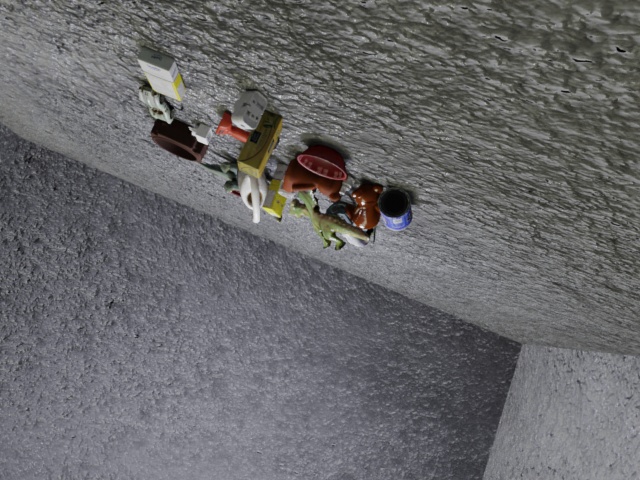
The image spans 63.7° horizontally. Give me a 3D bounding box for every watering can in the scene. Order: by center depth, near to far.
[{"bbox_3d":[-0.242,-0.235,1.848,0.104,0.340,0.229,-6,-150,-11],"label":"watering can"}]

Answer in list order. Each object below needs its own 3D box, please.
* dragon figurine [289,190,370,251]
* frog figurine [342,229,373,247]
[{"bbox_3d":[0.005,-0.091,1.799,0.240,0.124,0.409,48,159,-20],"label":"dragon figurine"},{"bbox_3d":[0.139,-0.031,2.212,0.159,0.123,0.137,-4,174,41],"label":"frog figurine"}]
